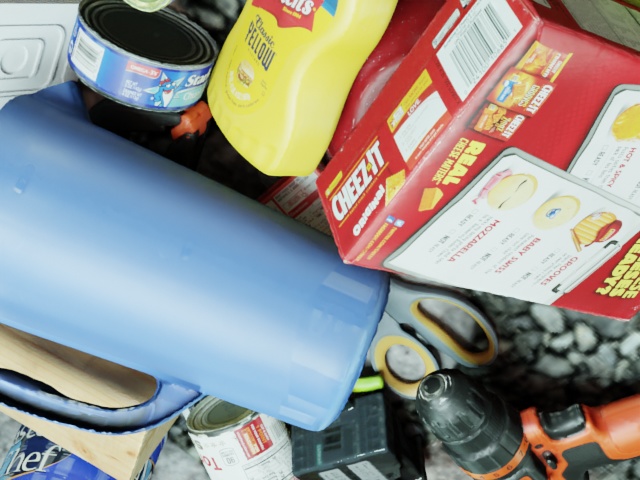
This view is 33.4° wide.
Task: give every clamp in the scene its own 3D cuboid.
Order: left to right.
[{"bbox_3d":[-0.134,-0.038,0.698,0.172,0.039,0.120,-14,119,33],"label":"clamp"}]

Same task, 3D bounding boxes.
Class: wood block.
[{"bbox_3d":[-0.185,0.059,0.708,0.206,0.090,0.090,29,134,5],"label":"wood block"}]

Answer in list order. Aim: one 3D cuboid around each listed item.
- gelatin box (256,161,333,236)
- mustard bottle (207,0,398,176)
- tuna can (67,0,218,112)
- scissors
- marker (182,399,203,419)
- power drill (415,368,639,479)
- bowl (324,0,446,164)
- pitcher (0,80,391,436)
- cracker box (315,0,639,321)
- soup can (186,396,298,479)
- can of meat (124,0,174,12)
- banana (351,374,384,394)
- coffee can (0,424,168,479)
[{"bbox_3d":[-0.005,0.001,0.685,0.073,0.030,0.089,-40,98,13],"label":"gelatin box"},{"bbox_3d":[-0.001,-0.135,0.596,0.058,0.096,0.192,0,133,-35],"label":"mustard bottle"},{"bbox_3d":[-0.107,-0.112,0.639,0.086,0.086,0.034,25,120,0],"label":"tuna can"},{"bbox_3d":[0.025,0.038,0.721,0.201,0.016,0.096,30,116,-2],"label":"scissors"},{"bbox_3d":[-0.097,0.114,0.778,0.020,0.020,0.121,-19,109,19],"label":"marker"},{"bbox_3d":[0.171,0.105,0.667,0.188,0.057,0.184,-26,137,21],"label":"power drill"},{"bbox_3d":[0.068,-0.074,0.641,0.162,0.055,0.162,4,114,9],"label":"bowl"},{"bbox_3d":[-0.092,0.029,0.620,0.243,0.145,0.149,23,124,-1],"label":"pitcher"},{"bbox_3d":[0.130,-0.045,0.569,0.213,0.072,0.164,11,132,-32],"label":"cracker box"},{"bbox_3d":[-0.045,0.159,0.760,0.069,0.068,0.102,-17,109,18],"label":"soup can"},{"bbox_3d":[-0.108,-0.181,0.612,0.102,0.084,0.057,34,116,-4],"label":"can of meat"},{"bbox_3d":[-0.044,0.045,0.728,0.070,0.037,0.197,-41,100,8],"label":"banana"},{"bbox_3d":[-0.175,0.176,0.742,0.103,0.140,0.103,7,132,8],"label":"coffee can"}]
